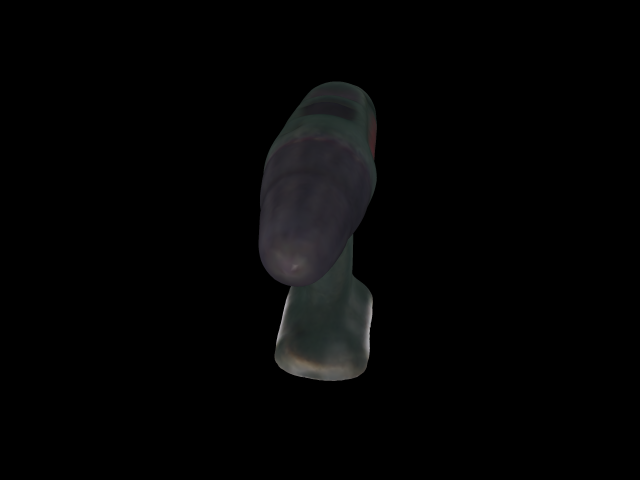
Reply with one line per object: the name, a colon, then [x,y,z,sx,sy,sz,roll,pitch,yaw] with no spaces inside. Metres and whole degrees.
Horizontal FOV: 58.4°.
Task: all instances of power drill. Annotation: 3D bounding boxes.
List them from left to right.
power drill: [0.004,0.001,0.400,0.075,0.208,0.229,4,43,5]
